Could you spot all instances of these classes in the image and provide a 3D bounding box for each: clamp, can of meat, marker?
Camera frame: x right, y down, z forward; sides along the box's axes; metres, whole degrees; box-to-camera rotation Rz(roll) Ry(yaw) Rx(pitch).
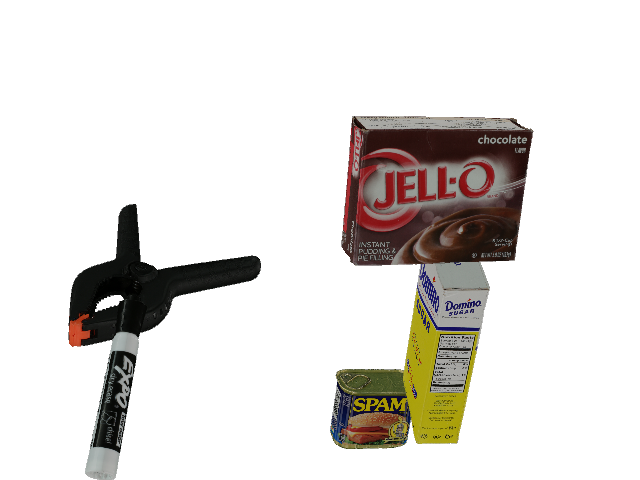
[{"bbox_3d":[-0.180,0.034,1.029,0.165,0.036,0.209,26,36,23],"label":"clamp"},{"bbox_3d":[0.065,0.211,1.332,0.102,0.084,0.057,2,22,-14],"label":"can of meat"},{"bbox_3d":[-0.128,0.090,0.675,0.020,0.121,0.020,4,-29,2],"label":"marker"}]

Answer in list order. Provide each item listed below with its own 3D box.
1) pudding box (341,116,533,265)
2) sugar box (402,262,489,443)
[{"bbox_3d":[0.073,-0.033,0.682,0.113,0.090,0.039,-2,24,-14],"label":"pudding box"},{"bbox_3d":[0.107,0.085,0.943,0.048,0.176,0.093,-1,34,-5],"label":"sugar box"}]
